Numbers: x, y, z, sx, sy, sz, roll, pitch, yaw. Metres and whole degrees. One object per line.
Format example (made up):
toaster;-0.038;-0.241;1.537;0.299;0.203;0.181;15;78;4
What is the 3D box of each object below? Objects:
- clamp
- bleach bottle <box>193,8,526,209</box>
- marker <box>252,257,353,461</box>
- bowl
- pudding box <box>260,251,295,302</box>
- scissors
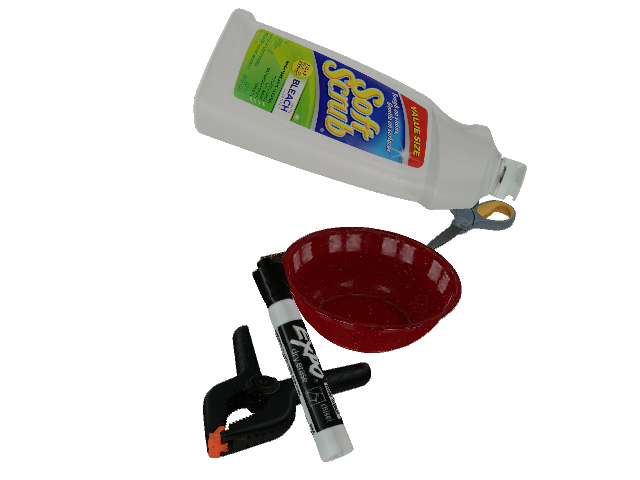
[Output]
clamp;-0.048;0.159;1.097;0.165;0.036;0.209;11;27;16
bleach bottle;0.035;-0.091;0.818;0.251;0.102;0.068;19;-23;4
marker;-0.012;0.065;0.604;0.020;0.121;0.020;-20;-18;-7
bowl;0.042;0.052;0.952;0.162;0.055;0.162;5;31;-3
pudding box;-0.013;0.043;1.448;0.113;0.039;0.090;-15;27;-26
scissors;0.148;-0.028;1.215;0.201;0.016;0.096;-13;40;-46
